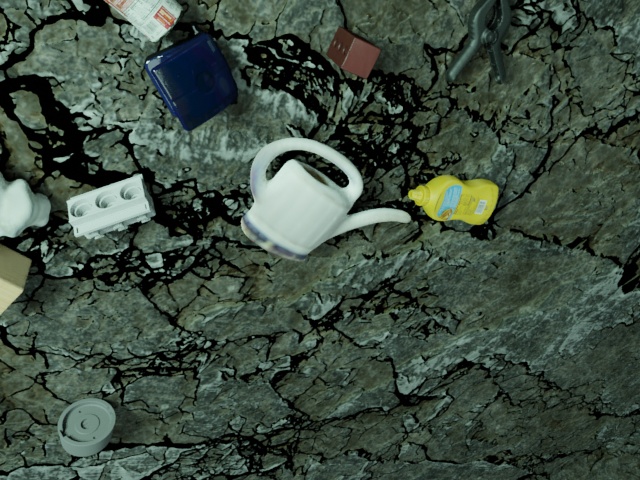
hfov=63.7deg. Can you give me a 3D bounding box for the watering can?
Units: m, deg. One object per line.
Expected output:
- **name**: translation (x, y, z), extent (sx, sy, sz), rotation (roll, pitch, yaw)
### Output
- **watering can**: translation (0.003, -0.048, 0.956), extent (0.344, 0.106, 0.222), rotation (30, 109, -33)

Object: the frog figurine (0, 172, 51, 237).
- **frog figurine**: translation (-0.503, -0.063, 0.784), extent (0.161, 0.123, 0.135), rotation (-23, 128, -51)
